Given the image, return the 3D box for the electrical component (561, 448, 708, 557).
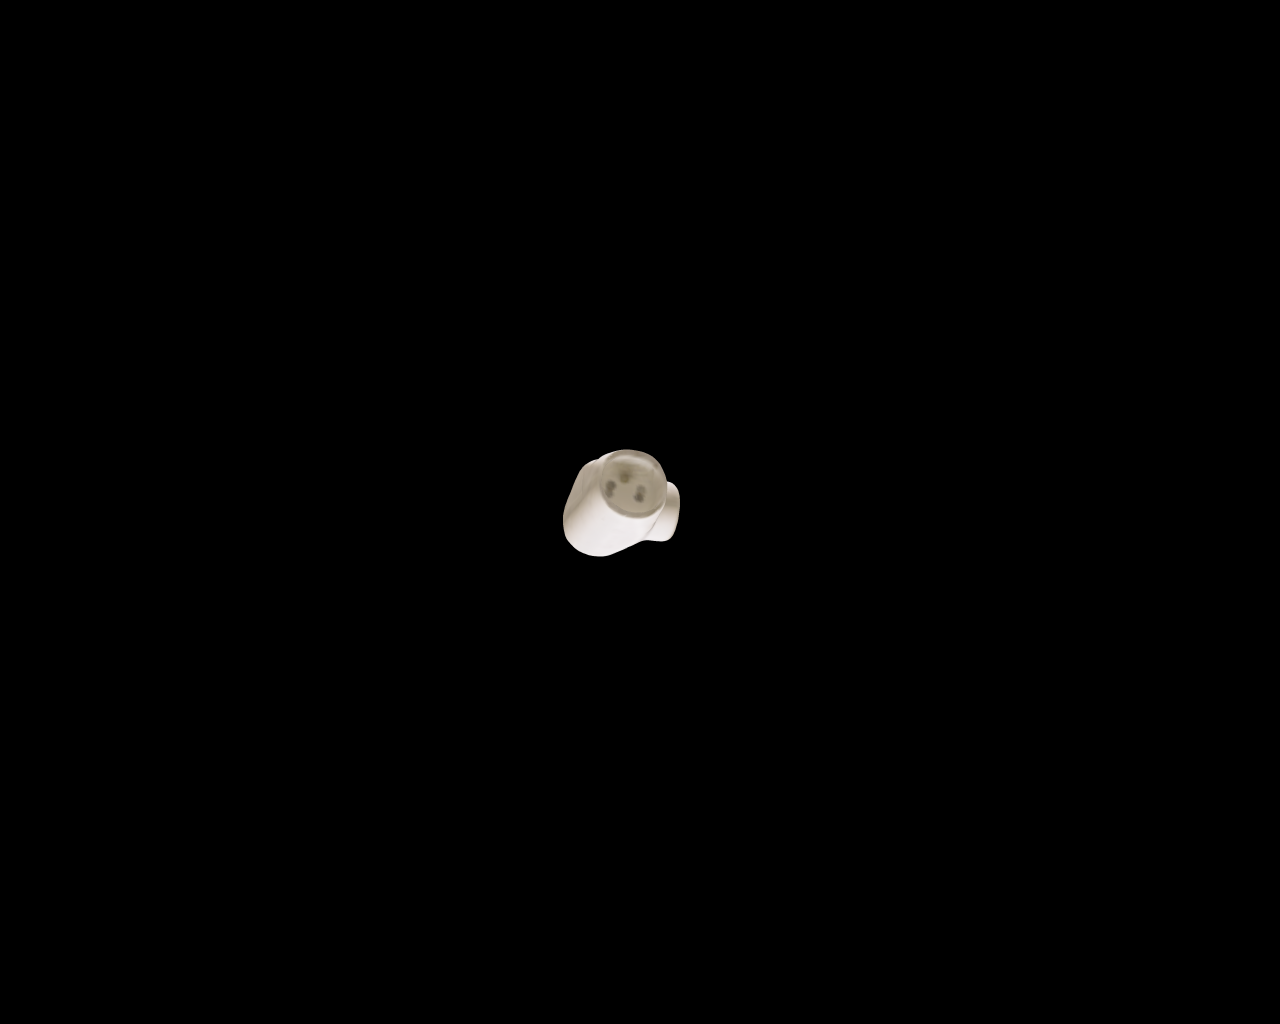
[{"bbox_3d":[0.001,-0.003,0.650,0.079,0.044,0.077,7,-21,-18],"label":"electrical component"}]
